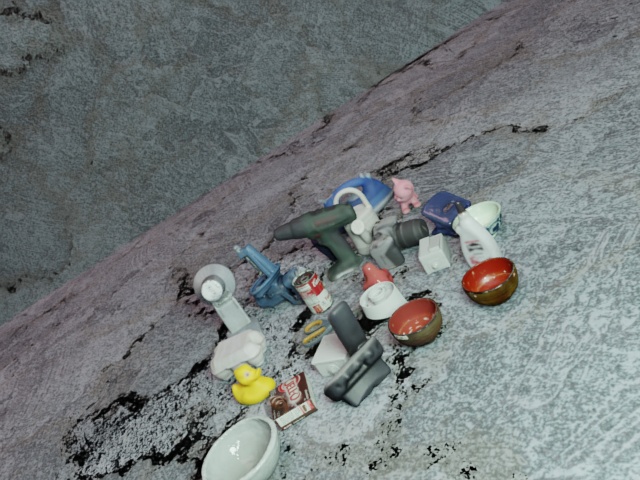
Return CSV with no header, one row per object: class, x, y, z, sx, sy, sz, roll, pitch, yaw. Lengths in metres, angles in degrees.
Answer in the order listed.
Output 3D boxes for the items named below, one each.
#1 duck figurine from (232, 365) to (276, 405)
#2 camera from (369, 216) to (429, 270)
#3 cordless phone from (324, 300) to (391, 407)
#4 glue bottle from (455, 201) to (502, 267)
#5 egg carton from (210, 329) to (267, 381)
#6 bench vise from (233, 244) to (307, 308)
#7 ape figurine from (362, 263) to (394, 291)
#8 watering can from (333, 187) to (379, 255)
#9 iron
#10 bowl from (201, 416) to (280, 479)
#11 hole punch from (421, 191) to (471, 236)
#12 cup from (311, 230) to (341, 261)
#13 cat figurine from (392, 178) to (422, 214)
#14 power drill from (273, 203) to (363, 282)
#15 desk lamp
duck figurine,-0.165,0.325,1.317,0.104,0.086,0.077,-22,25,24
camera,0.208,-0.009,1.506,0.136,0.101,0.143,-18,26,31
cordless phone,0.043,0.221,1.130,0.148,0.185,0.093,-44,25,-26
glue bottle,0.333,-0.014,1.256,0.078,0.173,0.037,-14,29,38
egg carton,-0.207,0.292,1.462,0.150,0.069,0.107,-26,23,14
bench vise,-0.133,0.083,1.600,0.207,0.220,0.121,-24,24,19
ape figurine,0.135,0.093,1.400,0.078,0.092,0.076,-32,22,-1
watering can,0.112,-0.059,1.612,0.101,0.194,0.172,-35,23,-8
iron,0.115,-0.136,1.838,0.258,0.142,0.118,-38,23,-15
bowl,-0.137,0.423,1.090,0.167,0.075,0.167,-27,23,13
hole punch,0.334,-0.072,1.485,0.109,0.091,0.100,-43,25,-26
cup,0.035,0.008,1.703,0.091,0.095,0.118,-24,24,20
cat figurine,0.250,-0.146,1.713,0.067,0.118,0.127,-28,23,9
power drill,0.015,0.006,1.584,0.229,0.209,0.075,-30,23,6
desk lamp,-0.260,0.176,1.582,0.118,0.214,0.202,-34,22,-5
